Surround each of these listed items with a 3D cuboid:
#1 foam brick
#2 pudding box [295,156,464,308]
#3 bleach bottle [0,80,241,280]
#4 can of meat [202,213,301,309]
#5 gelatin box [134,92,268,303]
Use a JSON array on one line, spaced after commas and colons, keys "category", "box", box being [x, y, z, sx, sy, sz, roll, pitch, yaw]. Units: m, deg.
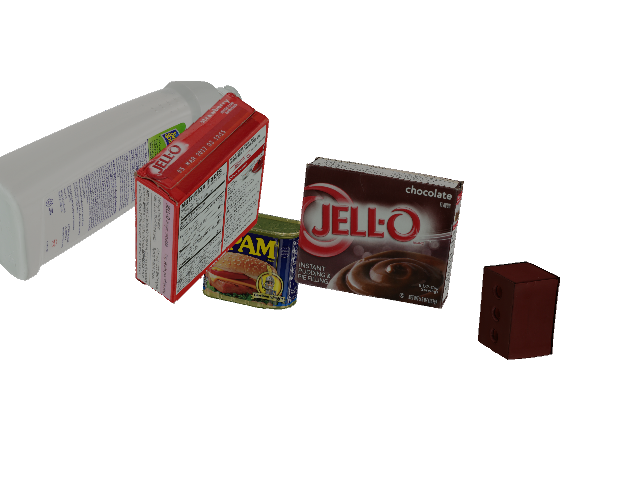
[{"category": "foam brick", "box": [0.183, 0.065, 0.991, 0.051, 0.078, 0.053, -7, 19, -25]}, {"category": "pudding box", "box": [0.042, -0.007, 0.771, 0.113, 0.090, 0.039, 9, 18, 10]}, {"category": "bleach bottle", "box": [-0.167, -0.067, 0.909, 0.068, 0.103, 0.250, 39, 51, 24]}, {"category": "can of meat", "box": [-0.069, 0.019, 1.086, 0.102, 0.084, 0.057, 11, 17, 17]}, {"category": "gelatin box", "box": [-0.062, -0.021, 0.546, 0.030, 0.073, 0.089, 32, -35, 16]}]
